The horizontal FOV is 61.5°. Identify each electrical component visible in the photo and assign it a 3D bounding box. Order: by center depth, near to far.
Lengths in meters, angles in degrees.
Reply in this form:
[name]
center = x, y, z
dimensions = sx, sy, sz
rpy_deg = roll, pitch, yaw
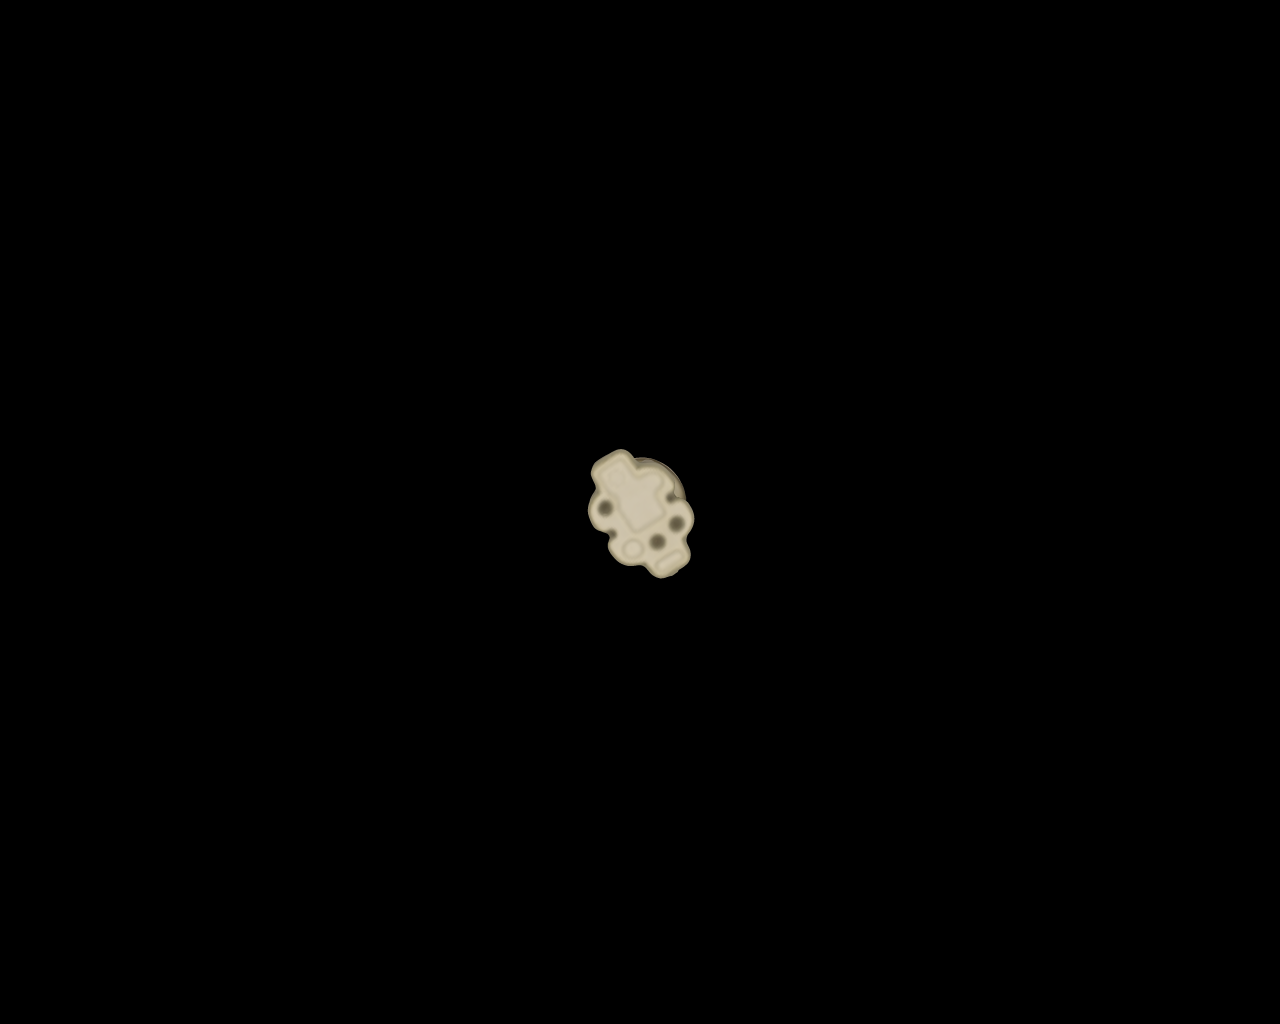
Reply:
[electrical component]
center = 0.001, -0.003, 0.650
dimensions = 0.058, 0.078, 0.057
rpy_deg = -31, 8, 5
